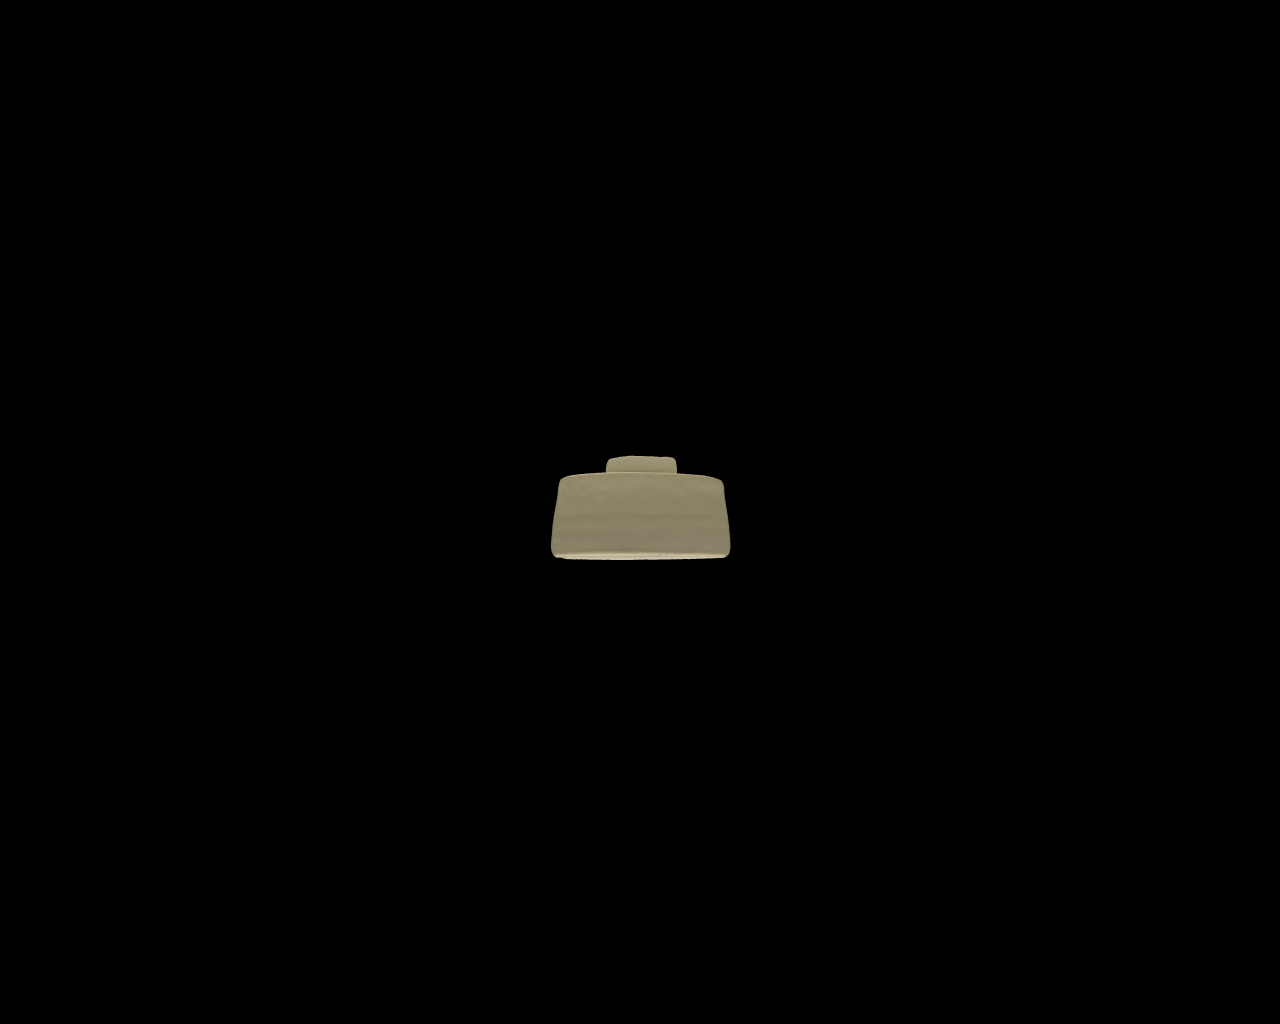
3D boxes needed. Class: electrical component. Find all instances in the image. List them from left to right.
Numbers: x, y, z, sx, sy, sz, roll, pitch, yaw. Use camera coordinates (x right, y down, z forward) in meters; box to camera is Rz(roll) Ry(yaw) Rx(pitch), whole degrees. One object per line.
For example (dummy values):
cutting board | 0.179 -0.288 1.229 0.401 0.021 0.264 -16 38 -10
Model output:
electrical component | 0.001 -0.003 0.650 0.108 0.060 0.108 0 -4 0
